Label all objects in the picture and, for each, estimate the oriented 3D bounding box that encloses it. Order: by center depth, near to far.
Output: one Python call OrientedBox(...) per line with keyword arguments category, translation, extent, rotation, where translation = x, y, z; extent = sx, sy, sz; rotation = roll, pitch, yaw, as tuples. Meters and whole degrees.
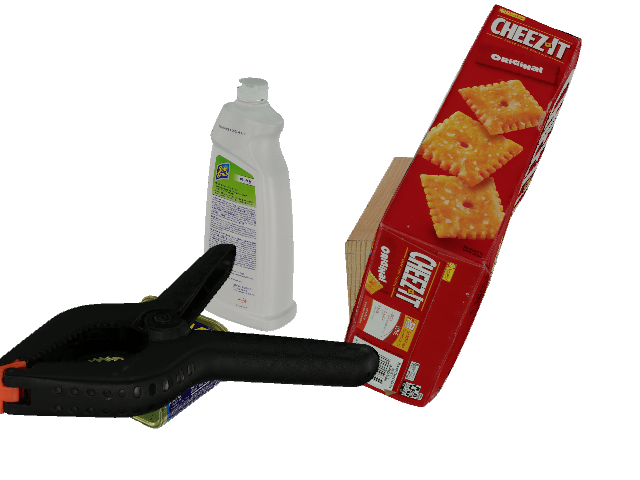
OrientedBox(category="clamp", translation=(-0.093, 0.055, 0.625), extent=(0.209, 0.036, 0.165), rotation=(-9, 29, -29))
OrientedBox(category="cracker box", translation=(0.092, -0.021, 0.693), extent=(0.072, 0.213, 0.164), rotation=(24, -37, 9))
OrientedBox(category="can of meat", translation=(-0.133, 0.096, 0.847), extent=(0.102, 0.057, 0.083), rotation=(19, 34, 31))
OrientedBox(category="wood block", translation=(0.089, 0.002, 0.902), extent=(0.091, 0.090, 0.206), rotation=(2, 23, 14))
OrientedBox(category="bleach bottle", translation=(-0.068, -0.039, 1.093), extent=(0.103, 0.251, 0.068), rotation=(16, 25, 26))
